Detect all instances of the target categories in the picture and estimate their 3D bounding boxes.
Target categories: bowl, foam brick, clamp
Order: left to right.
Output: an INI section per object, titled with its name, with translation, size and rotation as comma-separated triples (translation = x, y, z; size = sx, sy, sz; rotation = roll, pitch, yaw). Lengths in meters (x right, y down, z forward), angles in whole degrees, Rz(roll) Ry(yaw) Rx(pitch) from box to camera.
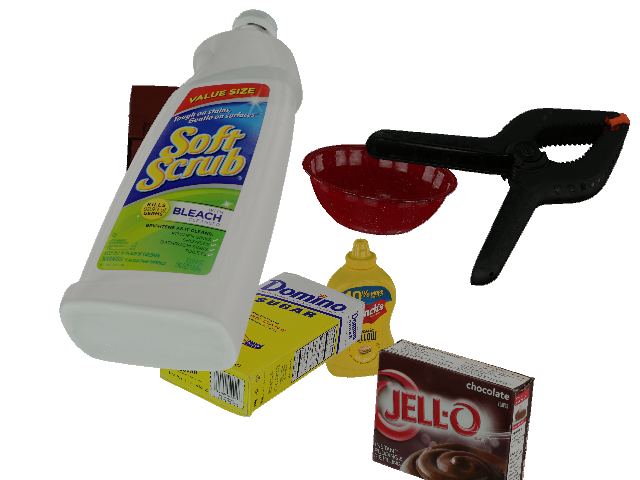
[foam brick]
translation = -0.124, -0.079, 0.833
size = 0.053, 0.051, 0.078
rotation = 3, 39, -8
[bowl]
translation = 0.059, -0.048, 1.110
size = 0.162, 0.055, 0.162
rotation = 6, 23, -3
[clamp]
translation = 0.161, -0.049, 0.837
size = 0.209, 0.165, 0.036
rotation = -15, -37, -15

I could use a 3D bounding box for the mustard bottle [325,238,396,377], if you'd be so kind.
[mustard bottle]
translation = 0.054, 0.089, 1.445
size = 0.096, 0.192, 0.058
rotation = -4, 22, -9

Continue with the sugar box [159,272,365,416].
[sugar box]
translation = -0.046, 0.084, 0.921
size = 0.093, 0.048, 0.175
rotation = 20, 30, 27

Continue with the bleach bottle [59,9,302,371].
[bleach bottle]
translation = -0.072, -0.045, 0.651
size = 0.102, 0.250, 0.068
rotation = 5, -35, 10

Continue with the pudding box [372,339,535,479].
[pudding box]
translation = 0.094, 0.130, 0.773
size = 0.114, 0.090, 0.039
rotation = 12, 19, 31
